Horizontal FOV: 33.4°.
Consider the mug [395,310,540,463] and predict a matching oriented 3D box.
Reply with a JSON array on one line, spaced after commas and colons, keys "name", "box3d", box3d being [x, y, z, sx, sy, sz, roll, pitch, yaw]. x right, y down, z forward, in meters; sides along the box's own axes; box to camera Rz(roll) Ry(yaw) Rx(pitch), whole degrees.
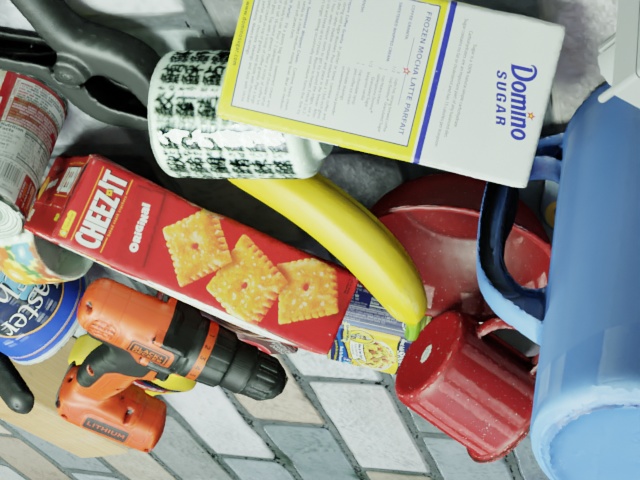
[{"name": "mug", "box3d": [0.117, 0.099, 0.790, 0.081, 0.093, 0.117, 35, 124, -14]}]

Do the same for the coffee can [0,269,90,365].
[{"name": "coffee can", "box3d": [-0.285, 0.033, 0.928, 0.103, 0.102, 0.140, -10, 143, 34]}]

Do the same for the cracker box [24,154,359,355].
[{"name": "cracker box", "box3d": [-0.100, 0.008, 0.796, 0.213, 0.072, 0.164, 26, 173, -21]}]

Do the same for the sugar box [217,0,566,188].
[{"name": "sugar box", "box3d": [0.039, -0.093, 0.597, 0.176, 0.093, 0.048, 14, -175, -3]}]

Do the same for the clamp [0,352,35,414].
[{"name": "clamp", "box3d": [-0.334, 0.072, 1.003, 0.209, 0.164, 0.036, 35, 108, -21]}]

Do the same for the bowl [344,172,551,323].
[{"name": "bowl", "box3d": [0.098, -0.001, 0.770, 0.162, 0.055, 0.162, 10, 150, 5]}]

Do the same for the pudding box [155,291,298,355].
[{"name": "pudding box", "box3d": [-0.082, 0.068, 0.974, 0.090, 0.039, 0.113, -8, 144, 33]}]

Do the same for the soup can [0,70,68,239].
[{"name": "soup can", "box3d": [-0.224, -0.061, 0.746, 0.068, 0.102, 0.068, 9, 150, 5]}]

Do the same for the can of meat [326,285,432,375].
[{"name": "can of meat", "box3d": [0.051, 0.075, 0.917, 0.084, 0.057, 0.102, 12, 150, 6]}]

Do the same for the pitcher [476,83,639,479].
[{"name": "pitcher", "box3d": [0.174, 0.024, 0.583, 0.145, 0.242, 0.149, 39, 135, -16]}]

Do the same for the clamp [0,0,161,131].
[{"name": "clamp", "box3d": [-0.157, -0.124, 0.678, 0.171, 0.039, 0.120, 22, 153, -12]}]

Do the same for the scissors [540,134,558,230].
[{"name": "scissors", "box3d": [0.142, -0.048, 0.712, 0.201, 0.016, 0.096, 23, 149, -17]}]

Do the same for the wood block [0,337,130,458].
[{"name": "wood block", "box3d": [-0.298, 0.154, 1.153, 0.090, 0.090, 0.205, -15, 141, 39]}]

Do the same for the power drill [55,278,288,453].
[{"name": "power drill", "box3d": [-0.141, 0.119, 0.930, 0.184, 0.057, 0.188, 27, 137, -12]}]

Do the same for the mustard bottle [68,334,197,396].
[{"name": "mustard bottle", "box3d": [-0.170, 0.119, 1.049, 0.096, 0.058, 0.192, 33, 153, -25]}]

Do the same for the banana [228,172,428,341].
[{"name": "banana", "box3d": [0.007, -0.004, 0.717, 0.198, 0.037, 0.070, 44, 139, -5]}]
